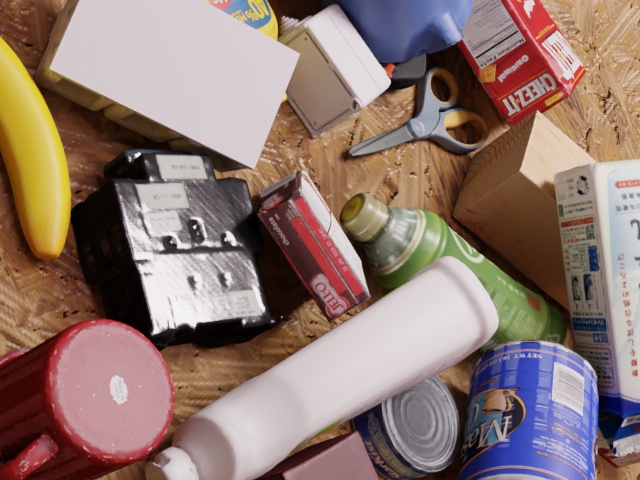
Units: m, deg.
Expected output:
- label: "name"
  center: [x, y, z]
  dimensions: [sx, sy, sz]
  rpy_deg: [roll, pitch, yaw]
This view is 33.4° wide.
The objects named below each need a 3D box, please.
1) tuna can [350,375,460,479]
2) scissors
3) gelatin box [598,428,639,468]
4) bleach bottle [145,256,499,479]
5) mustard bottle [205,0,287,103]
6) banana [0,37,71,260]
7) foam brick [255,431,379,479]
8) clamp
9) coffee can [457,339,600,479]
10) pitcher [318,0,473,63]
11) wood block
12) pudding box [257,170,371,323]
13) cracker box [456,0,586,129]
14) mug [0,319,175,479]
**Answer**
- label: "tuna can"
  center: [0.065, 0.136, 0.799]
  dimensions: [0.086, 0.034, 0.086]
  rpy_deg: [21, 55, -35]
- label: "scissors"
  center: [0.082, -0.116, 0.961]
  dimensions: [0.201, 0.016, 0.096]
  rpy_deg: [-3, 69, -45]
- label: "gelatin box"
  center: [0.272, 0.163, 0.954]
  dimensions: [0.089, 0.073, 0.030]
  rpy_deg: [40, 46, -22]
- label: "bleach bottle"
  center: [0.000, 0.096, 0.691]
  dimensions: [0.250, 0.103, 0.068]
  rpy_deg: [-25, 75, -37]
- label: "mustard bottle"
  center: [-0.085, -0.182, 0.804]
  dimensions: [0.191, 0.058, 0.096]
  rpy_deg: [56, 37, -6]
- label: "banana"
  center: [-0.204, -0.082, 0.657]
  dimensions: [0.069, 0.037, 0.198]
  rpy_deg: [-40, 97, -29]
- label: "foam brick"
  center: [-0.005, 0.168, 0.703]
  dimensions: [0.078, 0.051, 0.053]
  rpy_deg: [-18, 83, -47]
- label: "clamp"
  center: [0.079, -0.185, 0.979]
  dimensions: [0.120, 0.039, 0.171]
  rpy_deg: [34, 47, -21]
- label: "coffee can"
  center: [0.158, 0.160, 0.810]
  dimensions: [0.102, 0.103, 0.140]
  rpy_deg: [42, 38, -20]
- label: "pitcher"
  center: [0.044, -0.271, 0.834]
  dimensions: [0.243, 0.149, 0.145]
  rpy_deg: [77, 21, -56]
- label: "wood block"
  center: [0.234, -0.008, 0.979]
  dimensions: [0.206, 0.091, 0.090]
  rpy_deg: [38, 47, -15]
- label: "pudding box"
  center: [-0.005, 0.001, 0.755]
  dimensions: [0.090, 0.039, 0.113]
  rpy_deg: [58, 7, -10]
- label: "cracker box"
  center: [0.170, -0.225, 1.031]
  dimensions: [0.213, 0.072, 0.164]
  rpy_deg: [57, 25, -3]
- label: "mug"
  center: [-0.141, 0.098, 0.586]
  dimensions: [0.093, 0.082, 0.117]
  rpy_deg: [56, 43, -6]
